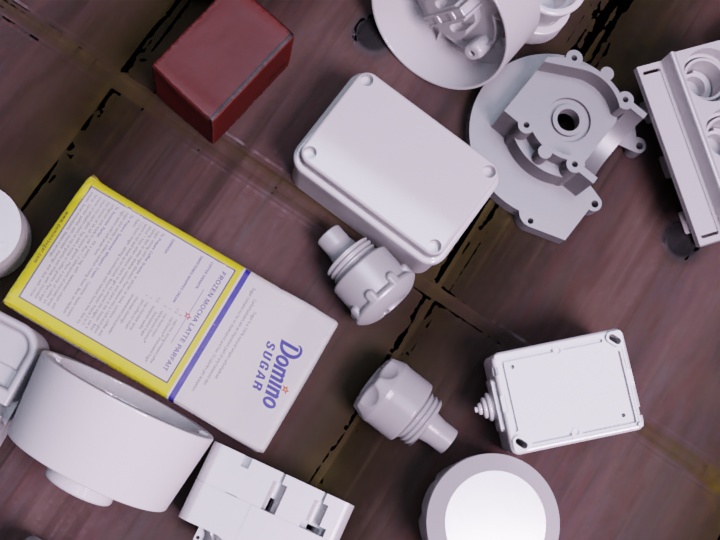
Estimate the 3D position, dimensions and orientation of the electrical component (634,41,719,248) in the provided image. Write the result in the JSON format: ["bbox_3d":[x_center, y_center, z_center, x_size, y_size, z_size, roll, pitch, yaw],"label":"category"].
[{"bbox_3d":[0.231,-0.081,0.704,0.079,0.063,0.121,-16,83,-10],"label":"electrical component"}]

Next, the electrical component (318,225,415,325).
[{"bbox_3d":[0.000,0.000,0.671,0.048,0.048,0.062,-40,81,-12],"label":"electrical component"}]

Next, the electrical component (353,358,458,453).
[{"bbox_3d":[0.031,0.087,0.660,0.062,0.043,0.043,38,78,-1],"label":"electrical component"}]

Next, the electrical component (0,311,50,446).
[{"bbox_3d":[-0.224,0.070,0.621,0.054,0.059,0.095,28,78,-2],"label":"electrical component"}]

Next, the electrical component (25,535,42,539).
[{"bbox_3d":[-0.167,0.203,0.609,0.096,0.061,0.061,36,78,-7],"label":"electrical component"}]

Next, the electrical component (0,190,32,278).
[{"bbox_3d":[-0.264,-0.009,0.622,0.138,0.073,0.052,-23,84,-11],"label":"electrical component"}]

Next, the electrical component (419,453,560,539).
[{"bbox_3d":[0.076,0.151,0.650,0.080,0.051,0.080,1,80,-7],"label":"electrical component"}]

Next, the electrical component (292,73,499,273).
[{"bbox_3d":[0.021,-0.060,0.677,0.113,0.057,0.078,37,78,0],"label":"electrical component"}]

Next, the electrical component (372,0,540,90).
[{"bbox_3d":[0.062,-0.168,0.683,0.064,0.099,0.099,-43,88,-18],"label":"electrical component"}]

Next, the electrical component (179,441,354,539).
[{"bbox_3d":[-0.057,0.146,0.634,0.089,0.050,0.055,25,78,-2],"label":"electrical component"}]

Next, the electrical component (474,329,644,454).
[{"bbox_3d":[0.117,0.077,0.667,0.096,0.061,0.061,-11,82,-1],"label":"electrical component"}]

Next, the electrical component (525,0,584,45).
[{"bbox_3d":[0.120,-0.178,0.711,0.045,0.055,0.045,1,80,-7],"label":"electrical component"}]

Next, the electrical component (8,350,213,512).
[{"bbox_3d":[-0.145,0.097,0.606,0.108,0.108,0.060,28,84,-2],"label":"electrical component"}]
